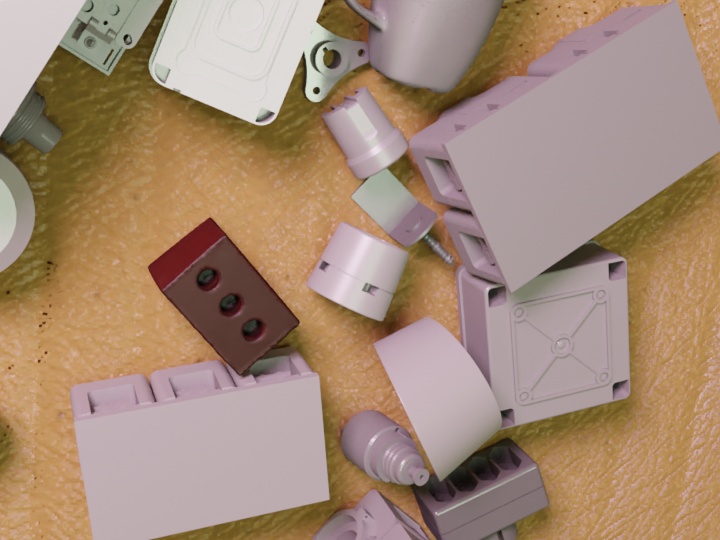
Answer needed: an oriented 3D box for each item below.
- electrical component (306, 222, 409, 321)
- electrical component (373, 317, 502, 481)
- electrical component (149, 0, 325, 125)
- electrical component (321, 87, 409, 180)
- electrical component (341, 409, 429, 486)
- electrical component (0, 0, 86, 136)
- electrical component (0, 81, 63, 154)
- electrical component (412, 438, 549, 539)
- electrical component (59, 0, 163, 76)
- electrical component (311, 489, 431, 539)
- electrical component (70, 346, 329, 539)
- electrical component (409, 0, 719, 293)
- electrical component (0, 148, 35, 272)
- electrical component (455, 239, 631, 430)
[{"bbox_3d":[0.000,0.000,0.695,0.055,0.055,0.047,24,93,-23],"label":"electrical component"},{"bbox_3d":[0.046,0.083,0.711,0.064,0.099,0.099,-32,113,-14],"label":"electrical component"},{"bbox_3d":[-0.068,-0.148,0.621,0.078,0.057,0.113,21,98,-15],"label":"electrical component"},{"bbox_3d":[0.002,-0.087,0.678,0.040,0.040,0.046,-36,107,-5],"label":"electrical component"},{"bbox_3d":[0.019,0.124,0.728,0.040,0.078,0.040,-11,111,-30],"label":"electrical component"},{"bbox_3d":[-0.193,-0.147,0.522,0.105,0.060,0.186,31,98,-27],"label":"electrical component"},{"bbox_3d":[-0.198,-0.091,0.608,0.048,0.048,0.062,-49,121,0],"label":"electrical component"},{"bbox_3d":[0.092,0.178,0.782,0.083,0.047,0.075,-23,112,-11],"label":"electrical component"},{"bbox_3d":[-0.136,-0.152,0.599,0.042,0.064,0.081,31,95,-24],"label":"electrical component"},{"bbox_3d":[0.018,0.223,0.714,0.089,0.150,0.062,-48,115,0],"label":"electrical component"},{"bbox_3d":[-0.103,0.110,0.689,0.150,0.062,0.089,-9,109,-16],"label":"electrical component"},{"bbox_3d":[0.135,-0.083,0.699,0.186,0.060,0.105,-33,111,-15],"label":"electrical component"},{"bbox_3d":[-0.227,-0.037,0.610,0.080,0.051,0.080,-5,107,-17],"label":"electrical component"},{"bbox_3d":[0.128,0.043,0.749,0.109,0.056,0.108,-11,109,-15],"label":"electrical component"}]
